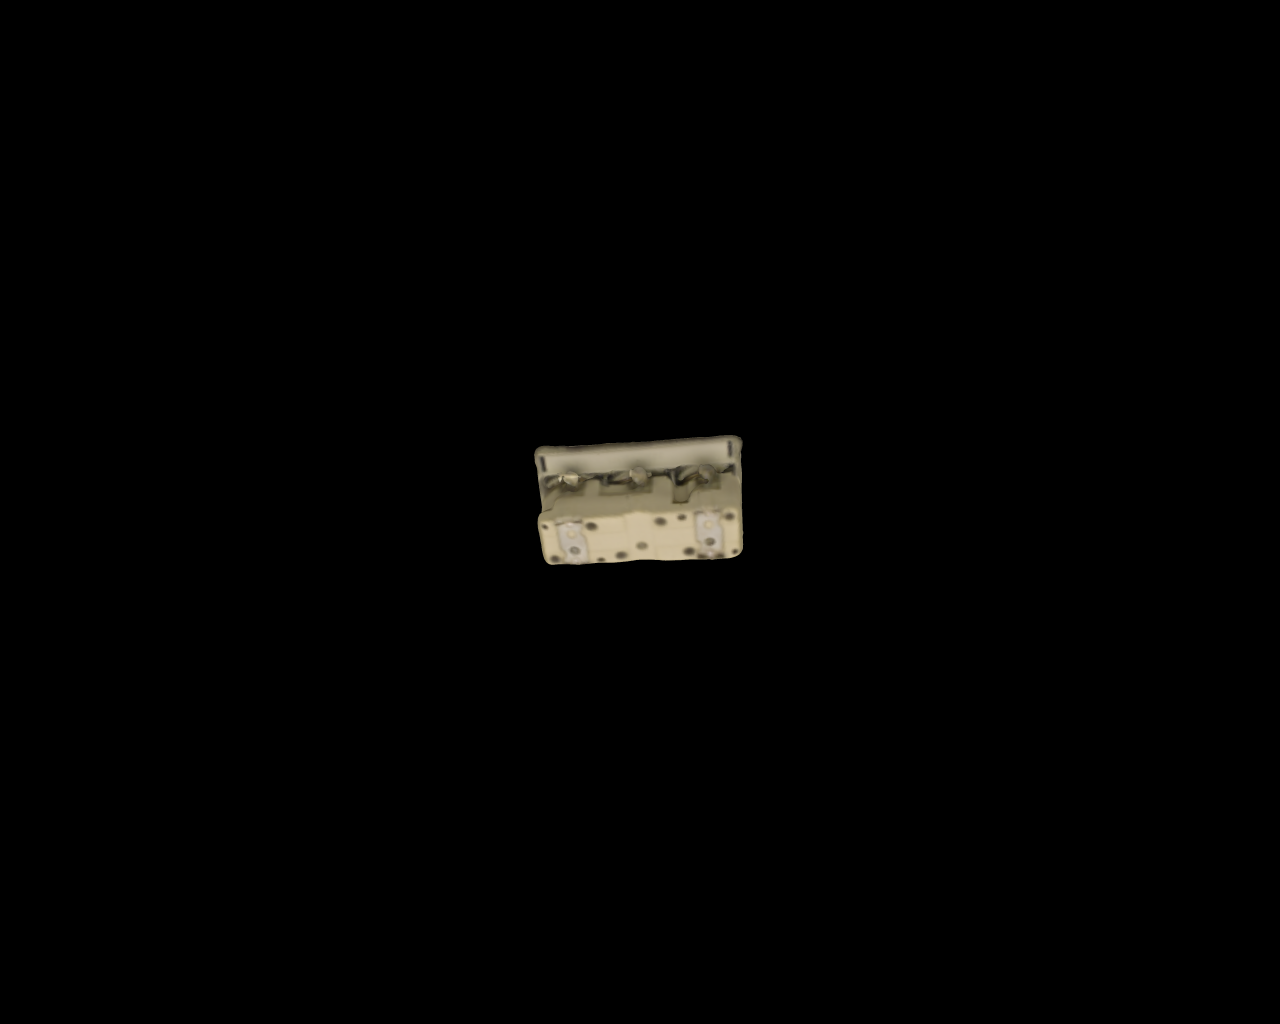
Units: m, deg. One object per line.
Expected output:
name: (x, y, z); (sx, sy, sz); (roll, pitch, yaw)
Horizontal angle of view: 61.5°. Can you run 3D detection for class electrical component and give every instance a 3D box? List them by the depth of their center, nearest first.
electrical component: (0.001, -0.003, 0.650); (0.121, 0.078, 0.063); (-2, 40, 2)
